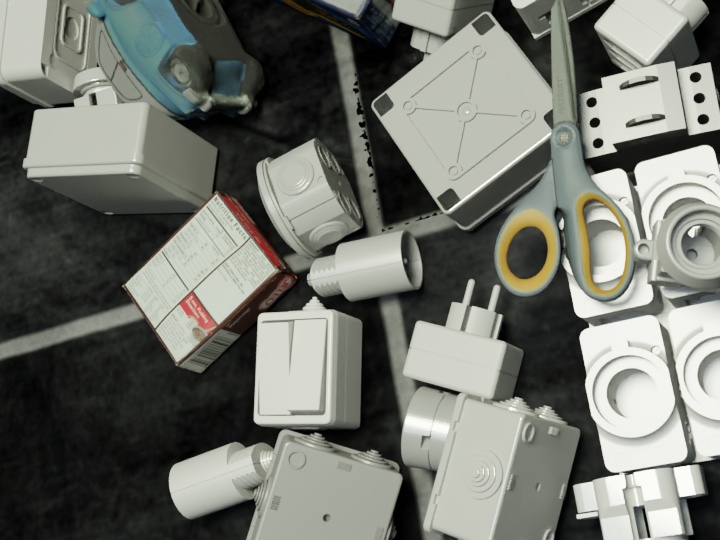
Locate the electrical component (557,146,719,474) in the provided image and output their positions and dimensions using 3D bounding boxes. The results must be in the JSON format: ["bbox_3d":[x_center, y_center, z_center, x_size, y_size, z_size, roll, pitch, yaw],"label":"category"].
[{"bbox_3d":[0.192,0.026,0.677,0.105,0.060,0.186,-14,74,21],"label":"electrical component"}]

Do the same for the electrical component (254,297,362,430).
[{"bbox_3d":[-0.038,0.065,0.770,0.062,0.061,0.096,-4,78,23],"label":"electrical component"}]

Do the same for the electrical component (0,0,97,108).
[{"bbox_3d":[-0.269,-0.203,0.920,0.057,0.078,0.113,-2,78,21],"label":"electrical component"}]

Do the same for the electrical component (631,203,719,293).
[{"bbox_3d":[0.192,-0.011,0.613,0.066,0.055,0.048,7,82,9],"label":"electrical component"}]

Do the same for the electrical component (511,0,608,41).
[{"bbox_3d":[0.176,-0.259,0.744,0.186,0.060,0.105,-28,69,16],"label":"electrical component"}]

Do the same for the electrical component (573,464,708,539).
[{"bbox_3d":[0.175,0.155,0.659,0.078,0.058,0.057,-15,71,21],"label":"electrical component"}]

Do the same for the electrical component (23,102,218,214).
[{"bbox_3d":[-0.184,-0.085,0.841,0.109,0.109,0.056,0,77,24],"label":"electrical component"}]

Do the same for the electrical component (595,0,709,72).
[{"bbox_3d":[0.203,-0.166,0.709,0.047,0.066,0.076,44,98,25],"label":"electrical component"}]

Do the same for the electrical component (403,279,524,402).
[{"bbox_3d":[0.075,0.045,0.732,0.066,0.047,0.076,13,85,26],"label":"electrical component"}]

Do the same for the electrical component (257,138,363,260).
[{"bbox_3d":[-0.037,-0.052,0.785,0.051,0.080,0.080,-26,70,12],"label":"electrical component"}]

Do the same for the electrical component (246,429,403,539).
[{"bbox_3d":[-0.024,0.164,0.730,0.100,0.048,0.099,17,86,-5],"label":"electrical component"}]

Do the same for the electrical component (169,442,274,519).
[{"bbox_3d":[-0.094,0.150,0.787,0.081,0.043,0.043,-22,71,18],"label":"electrical component"}]

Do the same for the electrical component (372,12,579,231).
[{"bbox_3d":[0.083,-0.103,0.755,0.109,0.056,0.108,-37,67,13],"label":"electrical component"}]

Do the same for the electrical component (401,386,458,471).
[{"bbox_3d":[0.059,0.110,0.722,0.047,0.055,0.055,9,83,22],"label":"electrical component"}]

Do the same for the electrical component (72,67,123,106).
[{"bbox_3d":[-0.213,-0.136,0.900,0.066,0.048,0.055,-15,81,21],"label":"electrical component"}]

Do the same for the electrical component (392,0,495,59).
[{"bbox_3d":[0.059,-0.179,0.782,0.047,0.066,0.076,25,119,26],"label":"electrical component"}]

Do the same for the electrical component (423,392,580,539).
[{"bbox_3d":[0.093,0.130,0.679,0.048,0.100,0.099,12,84,38],"label":"electrical component"}]

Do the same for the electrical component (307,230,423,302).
[{"bbox_3d":[0.000,0.000,0.777,0.081,0.043,0.043,-11,75,21],"label":"electrical component"}]
